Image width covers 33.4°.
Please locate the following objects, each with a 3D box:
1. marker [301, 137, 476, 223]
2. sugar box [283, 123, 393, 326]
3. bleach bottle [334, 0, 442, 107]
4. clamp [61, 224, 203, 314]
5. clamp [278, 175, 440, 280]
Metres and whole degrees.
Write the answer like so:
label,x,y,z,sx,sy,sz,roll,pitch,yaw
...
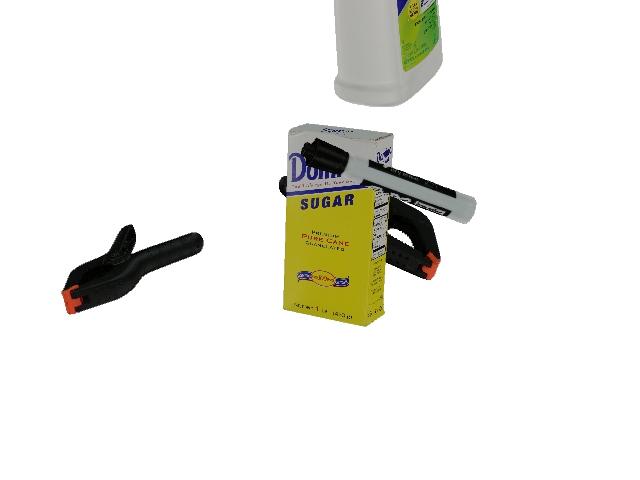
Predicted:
label,x,y,z,sx,sy,sz,roll,pitch,yaw
marker,0.044,-0.038,0.685,0.121,0.020,0.020,19,-6,-17
sugar box,0.015,-0.016,0.991,0.093,0.176,0.048,9,19,27
bleach bottle,0.044,-0.235,0.804,0.068,0.251,0.102,13,39,29
clamp,-0.211,0.029,1.177,0.120,0.039,0.171,-4,28,30
clamp,0.059,-0.029,1.266,0.164,0.036,0.210,-16,51,-29
